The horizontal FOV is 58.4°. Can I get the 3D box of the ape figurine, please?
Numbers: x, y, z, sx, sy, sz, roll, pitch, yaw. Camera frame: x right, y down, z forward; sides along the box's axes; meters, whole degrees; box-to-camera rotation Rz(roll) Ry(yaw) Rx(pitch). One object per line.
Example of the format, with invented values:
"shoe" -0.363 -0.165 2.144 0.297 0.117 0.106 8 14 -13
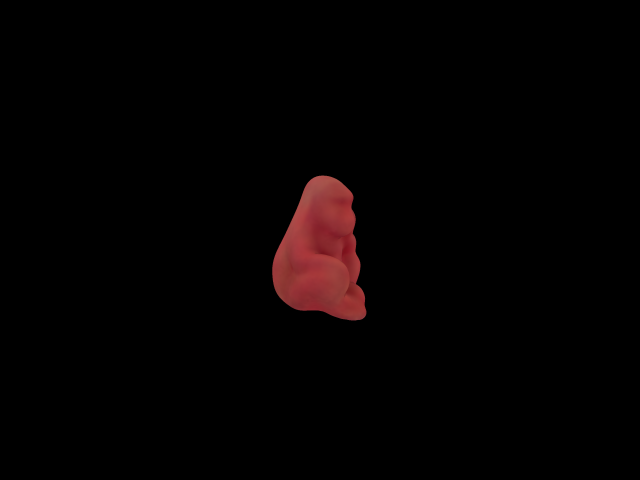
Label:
"ape figurine" 0.004 0.001 0.400 0.076 0.092 0.078 9 19 29
